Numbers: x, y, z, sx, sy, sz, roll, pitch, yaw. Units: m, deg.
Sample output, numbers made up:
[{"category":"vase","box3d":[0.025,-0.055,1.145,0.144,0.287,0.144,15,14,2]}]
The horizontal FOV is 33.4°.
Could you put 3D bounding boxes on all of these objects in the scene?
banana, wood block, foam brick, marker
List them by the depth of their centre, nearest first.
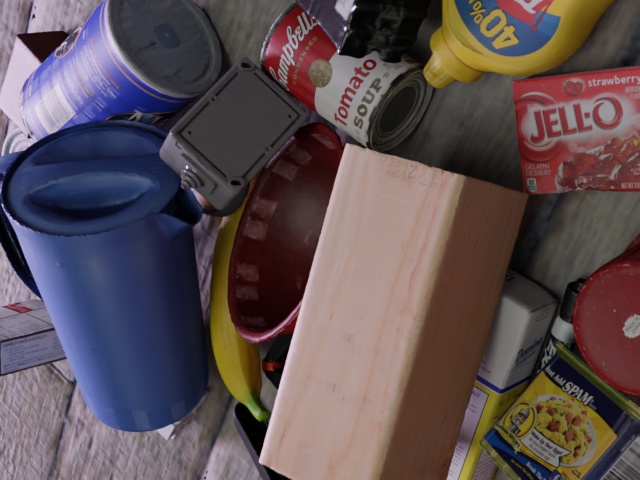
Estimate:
[{"category":"wood block","box3d":[0.046,0.054,0.666,0.090,0.090,0.206,19,97,35]},{"category":"marker","box3d":[0.155,0.079,0.706,0.020,0.020,0.121,30,121,29]},{"category":"banana","box3d":[-0.060,0.043,0.848,0.070,0.037,0.198,-4,87,44]},{"category":"foam brick","box3d":[-0.243,-0.139,0.947,0.051,0.052,0.078,44,128,21]}]

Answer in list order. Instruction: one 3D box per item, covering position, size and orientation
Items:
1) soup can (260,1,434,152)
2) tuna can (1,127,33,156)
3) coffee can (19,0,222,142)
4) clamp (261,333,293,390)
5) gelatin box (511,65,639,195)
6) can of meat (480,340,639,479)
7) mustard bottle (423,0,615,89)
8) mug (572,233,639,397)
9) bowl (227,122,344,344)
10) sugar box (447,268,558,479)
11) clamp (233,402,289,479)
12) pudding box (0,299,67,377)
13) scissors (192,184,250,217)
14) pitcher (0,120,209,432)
[{"category":"soup can","box3d":[0.018,-0.113,0.729,0.102,0.068,0.069,38,124,24]},{"category":"tuna can","box3d":[-0.258,-0.067,0.994,0.086,0.033,0.086,13,110,37]},{"category":"coffee can","box3d":[-0.159,-0.128,0.847,0.141,0.102,0.103,-31,83,41]},{"category":"clamp","box3d":[0.010,0.099,0.791,0.172,0.039,0.120,-32,56,57]},{"category":"gelatin box","box3d":[0.163,-0.066,0.648,0.089,0.030,0.073,1,104,39]},{"category":"can of meat","box3d":[0.157,0.124,0.651,0.084,0.057,0.102,-50,31,4]},{"category":"mustard bottle","box3d":[0.128,-0.155,0.631,0.192,0.058,0.096,-43,72,40]},{"category":"mug","box3d":[0.208,0.044,0.610,0.117,0.081,0.093,16,113,36]},{"category":"bowl","box3d":[-0.005,0.001,0.756,0.162,0.055,0.162,-42,38,45]},{"category":"sugar box","box3d":[0.094,0.097,0.744,0.093,0.048,0.176,33,120,33]},{"category":"clamp","box3d":[-0.010,0.234,0.870,0.165,0.036,0.210,23,126,49]},{"category":"pudding box","box3d":[-0.286,0.091,1.012,0.090,0.113,0.039,14,108,36]},{"category":"scissors","box3d":[-0.111,-0.018,0.868,0.202,0.016,0.096,-55,43,27]},{"category":"pitcher","box3d":[-0.164,0.035,0.838,0.149,0.144,0.243,-124,21,-44]}]
